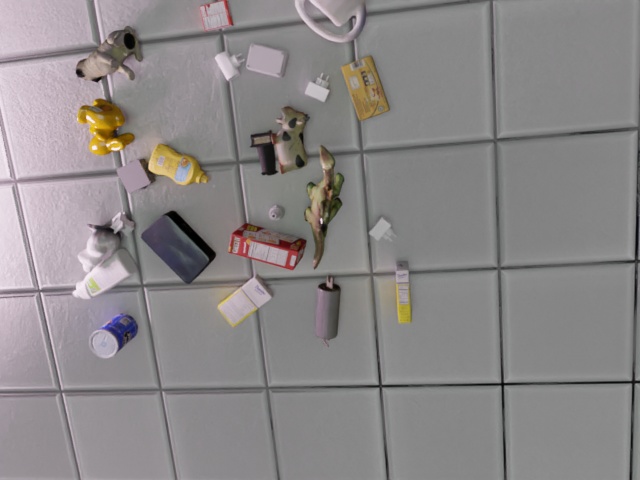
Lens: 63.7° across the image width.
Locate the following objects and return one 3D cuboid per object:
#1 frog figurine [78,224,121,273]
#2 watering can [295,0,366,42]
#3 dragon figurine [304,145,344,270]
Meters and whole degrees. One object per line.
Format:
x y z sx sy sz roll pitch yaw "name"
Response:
-0.733 0.033 1.712 0.122 0.137 0.160 11 85 -23 "frog figurine"
0.010 -0.729 1.460 0.347 0.105 0.222 44 104 -4 "watering can"
0.005 -0.077 1.539 0.122 0.245 0.406 4 102 2 "dragon figurine"
